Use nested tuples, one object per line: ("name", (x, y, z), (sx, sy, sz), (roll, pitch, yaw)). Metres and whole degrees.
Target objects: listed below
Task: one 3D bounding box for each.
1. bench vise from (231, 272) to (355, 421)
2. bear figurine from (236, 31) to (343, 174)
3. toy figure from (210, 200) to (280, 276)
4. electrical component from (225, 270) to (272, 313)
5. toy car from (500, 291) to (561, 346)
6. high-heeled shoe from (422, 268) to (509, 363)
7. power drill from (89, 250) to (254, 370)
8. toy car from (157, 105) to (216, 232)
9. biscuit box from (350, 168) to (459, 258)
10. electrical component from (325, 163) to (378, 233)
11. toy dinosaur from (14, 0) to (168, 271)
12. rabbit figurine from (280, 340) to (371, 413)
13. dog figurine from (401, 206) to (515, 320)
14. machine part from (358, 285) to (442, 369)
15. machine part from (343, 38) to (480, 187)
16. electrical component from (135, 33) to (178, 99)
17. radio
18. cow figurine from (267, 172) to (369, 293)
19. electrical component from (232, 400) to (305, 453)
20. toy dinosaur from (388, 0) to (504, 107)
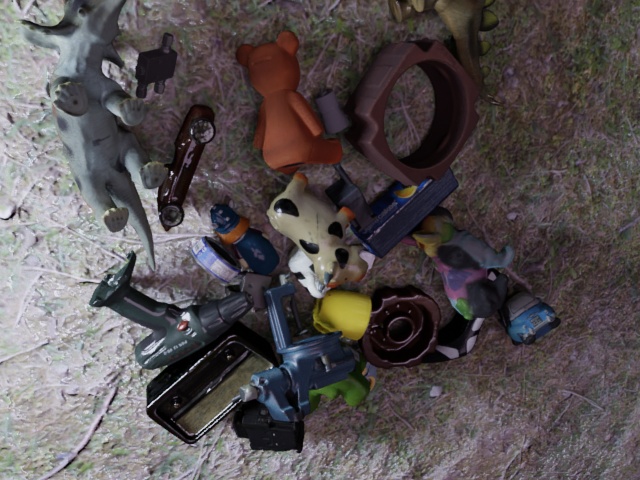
("bench vise", (-0.052, 0.179, 0.929), (0.224, 0.129, 0.240), (-13, 83, -21))
("bear figurine", (-0.052, -0.208, 0.833), (0.120, 0.132, 0.195), (-13, 87, 23))
("toy figure", (-0.133, -0.002, 0.911), (0.058, 0.064, 0.154), (-23, 121, 36))
("electrical component", (-0.125, 0.094, 0.966), (0.102, 0.045, 0.078), (5, 90, -23))
("toy car", (0.438, 0.161, 1.151), (0.109, 0.161, 0.103), (-37, 75, 6))
("high-heeled shoe", (0.283, 0.157, 1.125), (0.249, 0.086, 0.145), (-25, 98, 2))
("power drill", (-0.255, 0.108, 0.895), (0.232, 0.086, 0.207), (-38, 124, 16))
("toy car", (-0.211, -0.110, 0.819), (0.053, 0.089, 0.202), (18, 107, -27))
("biscuit box", (0.152, -0.060, 0.972), (0.202, 0.059, 0.062), (-43, 130, -2))
("electrical component", (0.045, -0.077, 0.930), (0.048, 0.075, 0.119), (-39, 123, 0))
("toy dinosaur", (-0.308, -0.149, 0.744), (0.131, 0.192, 0.404), (-18, 135, -29))
("rabbit figurine", (-0.008, 0.282, 1.051), (0.159, 0.121, 0.170), (33, 114, -28))
("dog figurine", (0.245, 0.042, 1.025), (0.219, 0.108, 0.191), (17, 84, -19))
("machine part", (0.156, 0.175, 1.081), (0.179, 0.056, 0.179), (-4, 107, -12))
("machine part", (0.151, -0.207, 0.884), (0.201, 0.087, 0.201), (33, 89, -33))
("electrical component", (-0.234, -0.246, 0.762), (0.021, 0.063, 0.094), (37, 128, 12))
("radio", (-0.202, 0.255, 0.991), (0.229, 0.073, 0.131), (-42, 120, 1))
("cow figurine", (-0.002, -0.003, 0.882), (0.195, 0.085, 0.127), (39, 70, 1))
("electrical component", (-0.100, 0.364, 1.054), (0.134, 0.058, 0.114), (1, 131, 9))
("toy dinosaur", (0.209, -0.408, 0.827), (0.199, 0.105, 0.470), (-24, 123, -12))
